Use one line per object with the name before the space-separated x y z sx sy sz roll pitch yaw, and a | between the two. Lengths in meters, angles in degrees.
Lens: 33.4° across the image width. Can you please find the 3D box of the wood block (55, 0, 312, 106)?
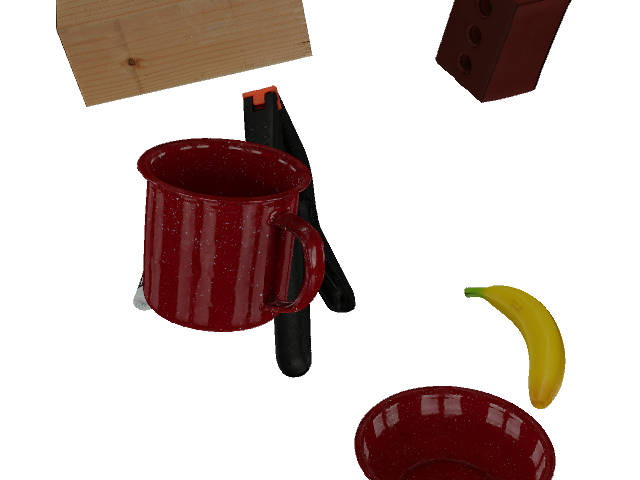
wood block | -0.120 -0.199 0.944 0.206 0.090 0.091 -13 -43 -1

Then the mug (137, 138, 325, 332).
mug | -0.046 0.001 0.580 0.117 0.081 0.093 22 28 30

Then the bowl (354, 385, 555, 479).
bowl | 0.108 0.188 0.874 0.162 0.055 0.162 1 30 0

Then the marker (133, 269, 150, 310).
marker | -0.165 0.023 1.069 0.020 0.020 0.121 0 39 6

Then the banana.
banana | 0.220 0.103 1.134 0.069 0.037 0.198 -27 36 1

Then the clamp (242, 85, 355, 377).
clamp | -0.019 -0.014 0.827 0.036 0.210 0.164 -11 4 16

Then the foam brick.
foam brick | 0.118 -0.138 0.693 0.051 0.078 0.053 -20 52 -31
